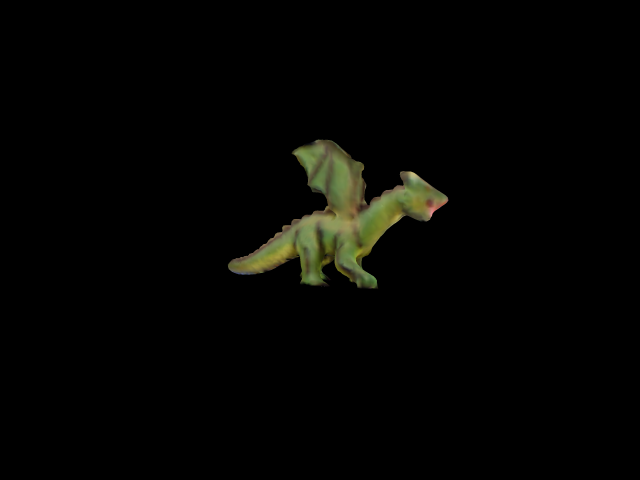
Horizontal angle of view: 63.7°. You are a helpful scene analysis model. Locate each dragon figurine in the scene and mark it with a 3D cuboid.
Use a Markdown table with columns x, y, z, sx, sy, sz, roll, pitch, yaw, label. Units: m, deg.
| x | y | z | sx | sy | sz | roll | pitch | yaw | label |
| --- | --- | --- | --- | --- | --- | --- | --- | --- | --- |
| 0.003 | -0.043 | 0.850 | 0.410 | 0.242 | 0.122 | 3 | 5 | 27 | dragon figurine |
